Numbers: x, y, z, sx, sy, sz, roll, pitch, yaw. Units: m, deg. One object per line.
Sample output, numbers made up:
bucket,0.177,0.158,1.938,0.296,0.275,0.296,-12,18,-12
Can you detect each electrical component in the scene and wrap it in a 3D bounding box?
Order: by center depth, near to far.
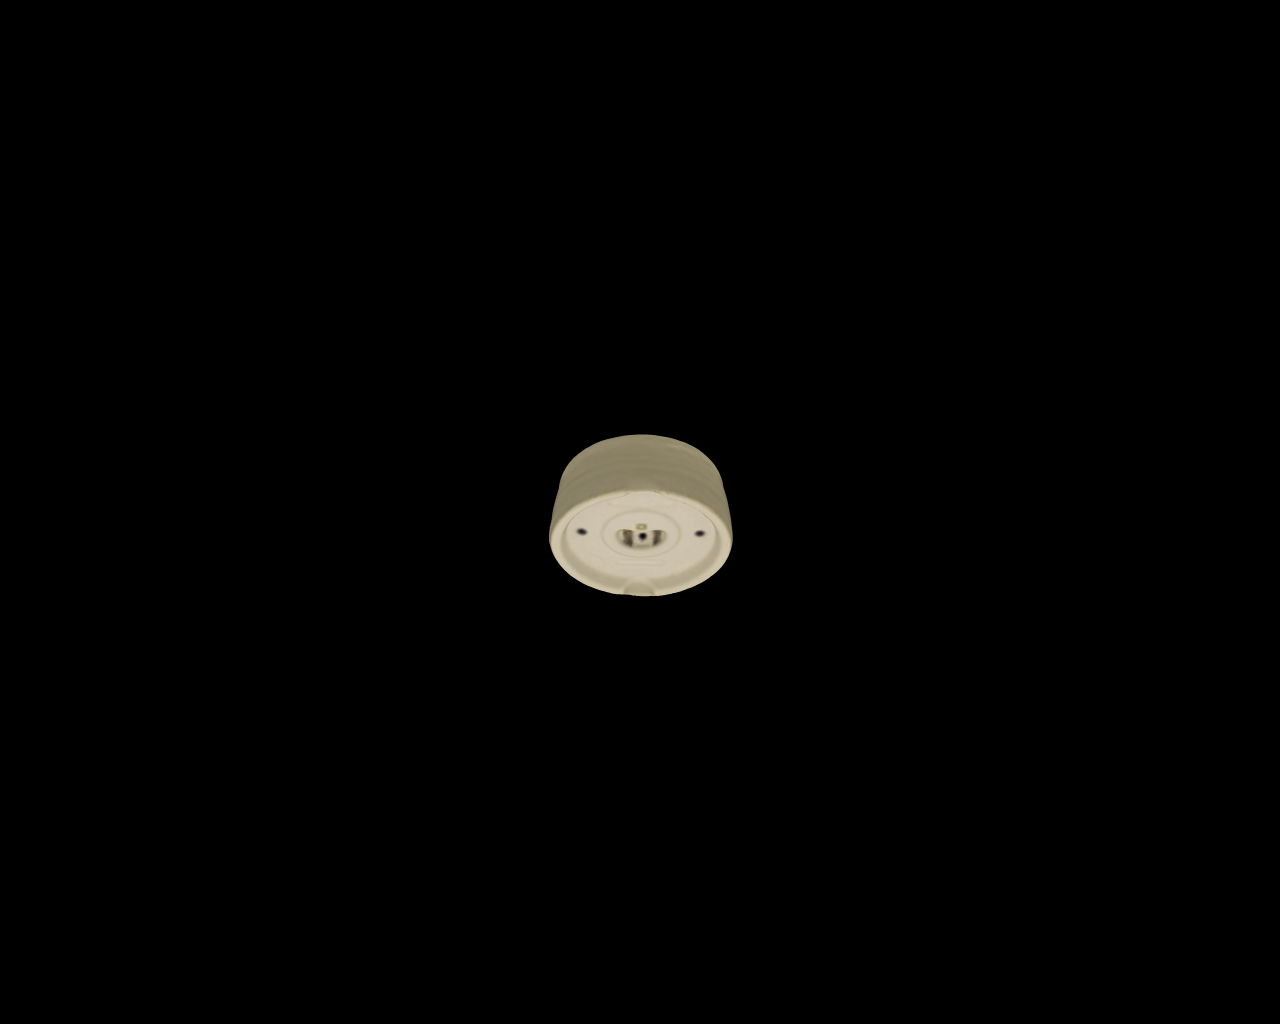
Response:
electrical component,0.001,-0.003,0.650,0.108,0.060,0.108,0,-38,0
